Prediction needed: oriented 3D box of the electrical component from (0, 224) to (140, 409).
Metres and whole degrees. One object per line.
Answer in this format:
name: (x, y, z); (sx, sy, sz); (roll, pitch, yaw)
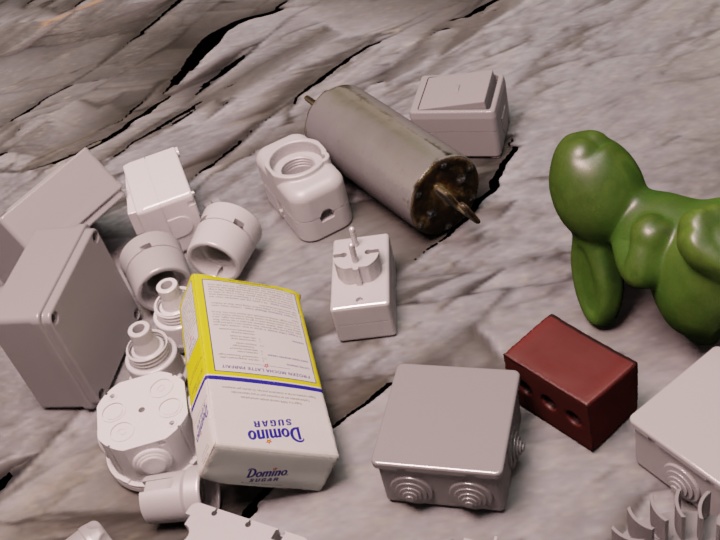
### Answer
electrical component: (-0.234, 0.038, 0.862); (0.056, 0.108, 0.108); (-3, 43, 16)

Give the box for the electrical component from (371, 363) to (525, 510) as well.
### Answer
electrical component: (0.063, 0.115, 0.741); (0.100, 0.048, 0.099); (2, 45, 17)

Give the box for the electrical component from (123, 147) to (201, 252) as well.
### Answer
electrical component: (-0.183, -0.064, 0.991); (0.061, 0.061, 0.096); (-21, 43, -7)

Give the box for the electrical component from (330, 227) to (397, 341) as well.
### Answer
electrical component: (0.000, 0.000, 0.861); (0.047, 0.075, 0.083); (-7, 43, 8)

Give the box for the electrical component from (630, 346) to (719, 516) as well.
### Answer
electrical component: (0.238, 0.110, 0.698); (0.100, 0.048, 0.100); (-34, 46, -20)

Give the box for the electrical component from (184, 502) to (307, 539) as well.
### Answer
electrical component: (-0.075, 0.195, 0.689); (0.089, 0.055, 0.050); (11, 48, 26)

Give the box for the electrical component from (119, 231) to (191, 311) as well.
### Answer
electrical component: (-0.174, 0.002, 0.924); (0.055, 0.055, 0.047); (-24, 47, -10)

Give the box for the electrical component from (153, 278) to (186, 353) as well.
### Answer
electrical component: (-0.148, 0.034, 0.876); (0.043, 0.062, 0.043); (-8, 43, 8)

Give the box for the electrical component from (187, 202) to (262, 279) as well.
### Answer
electrical component: (-0.119, -0.023, 0.936); (0.055, 0.055, 0.047); (5, 49, 20)

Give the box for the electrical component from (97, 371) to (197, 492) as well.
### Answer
electrical component: (-0.154, 0.119, 0.796); (0.080, 0.051, 0.080); (-8, 43, 7)

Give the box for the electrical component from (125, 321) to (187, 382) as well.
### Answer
electrical component: (-0.164, 0.067, 0.846); (0.048, 0.062, 0.048); (-8, 43, 7)

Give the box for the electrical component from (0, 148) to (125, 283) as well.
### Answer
electrical component: (-0.280, -0.046, 0.965); (0.108, 0.056, 0.109); (-48, 14, -31)

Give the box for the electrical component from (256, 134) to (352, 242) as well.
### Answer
electrical component: (-0.052, -0.079, 0.972); (0.054, 0.059, 0.095); (-27, 44, -13)

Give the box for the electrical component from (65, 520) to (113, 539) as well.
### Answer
electrical component: (-0.196, 0.201, 0.732); (0.061, 0.035, 0.035); (-37, 47, -19)

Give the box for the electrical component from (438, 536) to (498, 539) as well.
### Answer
electrical component: (0.067, 0.193, 0.661); (0.055, 0.048, 0.066); (10, 47, 14)

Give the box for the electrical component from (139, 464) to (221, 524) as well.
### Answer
electrical component: (-0.127, 0.159, 0.755); (0.046, 0.040, 0.040); (-10, 42, 14)

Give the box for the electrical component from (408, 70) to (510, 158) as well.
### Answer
electrical component: (0.087, -0.147, 1.005); (0.096, 0.061, 0.061); (2, 45, 18)
